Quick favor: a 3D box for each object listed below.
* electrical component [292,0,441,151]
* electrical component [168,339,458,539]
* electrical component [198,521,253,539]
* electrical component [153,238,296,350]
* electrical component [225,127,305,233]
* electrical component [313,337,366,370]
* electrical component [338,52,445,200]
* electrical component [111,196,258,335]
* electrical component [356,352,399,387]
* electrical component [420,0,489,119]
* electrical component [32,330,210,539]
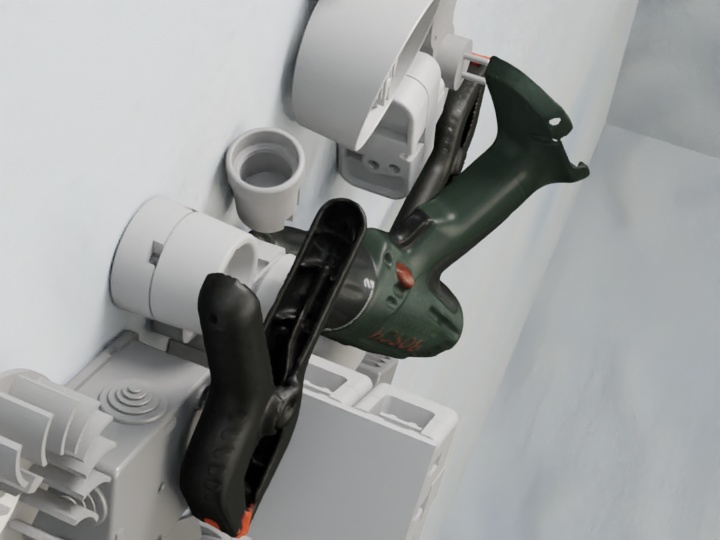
[{"bbox_3d":[0.004,-0.117,0.610,0.099,0.064,0.099,20,90,-77],"label":"electrical component"},{"bbox_3d":[-0.033,0.096,0.581,0.062,0.150,0.089,-28,137,-69],"label":"electrical component"},{"bbox_3d":[-0.094,0.171,0.680,0.081,0.043,0.043,-52,158,-54],"label":"electrical component"},{"bbox_3d":[-0.060,0.014,0.550,0.078,0.057,0.058,-46,150,-55],"label":"electrical component"},{"bbox_3d":[-0.049,-0.045,0.559,0.046,0.040,0.040,97,18,-62],"label":"electrical component"},{"bbox_3d":[-0.030,0.076,0.802,0.081,0.043,0.043,-52,158,-53],"label":"electrical component"},{"bbox_3d":[0.021,-0.103,0.725,0.095,0.054,0.059,92,22,-53],"label":"electrical component"},{"bbox_3d":[-0.078,0.000,0.487,0.055,0.047,0.055,20,90,-77],"label":"electrical component"},{"bbox_3d":[-0.006,0.110,0.943,0.066,0.047,0.076,-21,130,-73],"label":"electrical component"},{"bbox_3d":[0.056,-0.148,0.755,0.138,0.074,0.052,90,24,-56],"label":"electrical component"},{"bbox_3d":[-0.110,0.090,0.486,0.099,0.048,0.099,-51,157,-55],"label":"electrical component"}]
